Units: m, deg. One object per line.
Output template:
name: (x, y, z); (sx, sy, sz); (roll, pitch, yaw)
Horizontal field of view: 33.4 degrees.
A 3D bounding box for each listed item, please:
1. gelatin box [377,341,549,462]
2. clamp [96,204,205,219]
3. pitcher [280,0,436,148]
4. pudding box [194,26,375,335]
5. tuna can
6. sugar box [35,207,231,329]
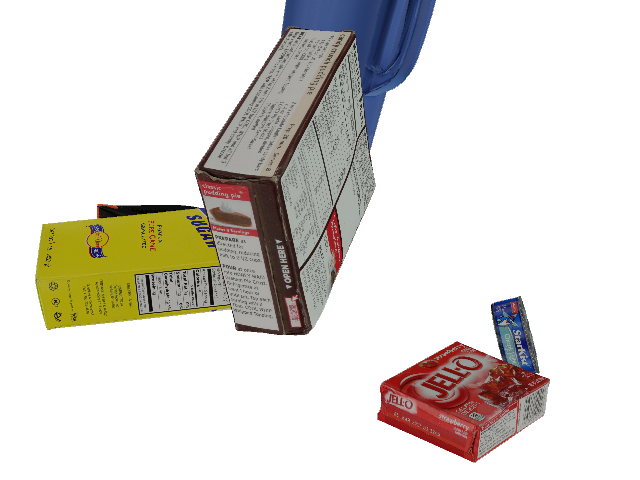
gelatin box: (0.091, 0.100, 0.676); (0.073, 0.030, 0.089); (20, 26, 36)
clamp: (-0.097, -0.006, 0.938); (0.210, 0.036, 0.164); (5, 13, 0)
pitcher: (0.028, -0.202, 1.061); (0.145, 0.243, 0.149); (11, 19, -1)
pudding box: (-0.011, -0.028, 0.470); (0.039, 0.090, 0.113); (4, 42, 18)
tuna can: (0.211, 0.105, 1.157); (0.034, 0.086, 0.086); (-14, -3, 12)
sugar box: (-0.103, 0.014, 0.739); (0.176, 0.048, 0.093); (-9, 27, -8)
